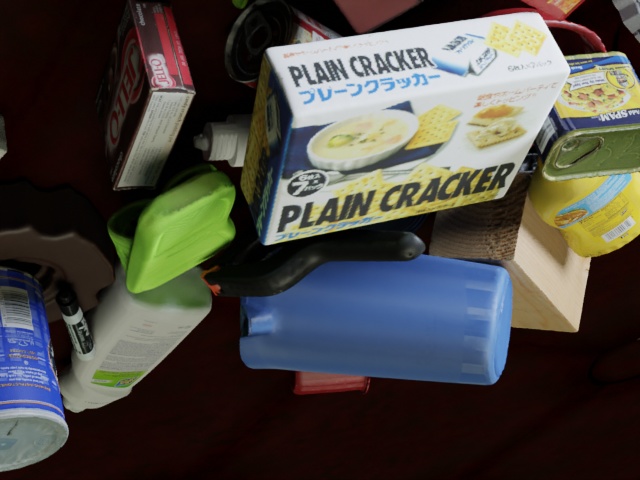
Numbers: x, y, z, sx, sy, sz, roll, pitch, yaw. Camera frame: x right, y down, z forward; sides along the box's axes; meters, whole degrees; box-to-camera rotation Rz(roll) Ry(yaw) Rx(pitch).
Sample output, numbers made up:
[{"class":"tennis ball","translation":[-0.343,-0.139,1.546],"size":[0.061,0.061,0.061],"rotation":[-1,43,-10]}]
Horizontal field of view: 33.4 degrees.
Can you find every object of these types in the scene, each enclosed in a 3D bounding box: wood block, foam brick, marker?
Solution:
[{"class":"wood block","translation":[0.196,0.016,1.079],"size":[0.090,0.091,0.205],"rotation":[2,159,32]},{"class":"foam brick","translation":[0.029,-0.191,0.734],"size":[0.053,0.078,0.051],"rotation":[-28,145,14]},{"class":"marker","translation":[-0.224,0.078,0.981],"size":[0.020,0.020,0.121],"rotation":[-11,150,-8]}]

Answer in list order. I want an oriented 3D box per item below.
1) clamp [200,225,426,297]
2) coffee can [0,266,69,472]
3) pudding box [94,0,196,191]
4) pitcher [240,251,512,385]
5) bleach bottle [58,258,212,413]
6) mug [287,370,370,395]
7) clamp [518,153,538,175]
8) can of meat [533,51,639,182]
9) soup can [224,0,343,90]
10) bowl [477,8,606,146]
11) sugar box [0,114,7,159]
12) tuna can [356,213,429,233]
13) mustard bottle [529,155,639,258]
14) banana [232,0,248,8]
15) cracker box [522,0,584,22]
[{"class":"clamp","translation":[-0.006,0.001,0.916],"size":[0.210,0.164,0.036],"rotation":[-29,123,9]},{"class":"coffee can","translation":[-0.270,0.107,0.881],"size":[0.102,0.140,0.103],"rotation":[-14,149,-9]},{"class":"pudding box","translation":[-0.130,-0.104,0.780],"size":[0.039,0.090,0.114],"rotation":[0,144,-25]},{"class":"pitcher","translation":[0.055,0.064,1.004],"size":[0.243,0.149,0.145],"rotation":[6,148,16]},{"class":"bleach bottle","translation":[-0.210,0.108,1.089],"size":[0.102,0.068,0.251],"rotation":[10,141,-34]},{"class":"mug","translation":[0.007,0.118,1.186],"size":[0.081,0.093,0.117],"rotation":[-4,115,-10]},{"class":"clamp","translation":[0.271,-0.085,1.036],"size":[0.171,0.039,0.120],"rotation":[13,142,-41]},{"class":"can of meat","translation":[0.211,-0.099,0.839],"size":[0.102,0.084,0.057],"rotation":[-7,147,-14]},{"class":"soup can","translation":[-0.013,-0.133,0.811],"size":[0.069,0.068,0.102],"rotation":[-36,143,28]},{"class":"bowl","translation":[0.151,-0.139,0.885],"size":[0.162,0.055,0.162],"rotation":[-12,147,-8]},{"class":"sugar box","translation":[-0.329,-0.044,0.823],"size":[0.093,0.048,0.176],"rotation":[20,134,-43]},{"class":"tuna can","translation":[0.060,-0.031,1.025],"size":[0.086,0.034,0.086],"rotation":[-11,147,-8]},{"class":"mustard bottle","translation":[0.245,-0.048,0.982],"size":[0.096,0.058,0.191],"rotation":[-36,147,16]},{"class":"banana","translation":[-0.088,-0.210,0.690],"size":[0.070,0.037,0.197],"rotation":[-34,143,23]},{"class":"cracker box","translation":[0.143,-0.254,0.697],"size":[0.213,0.072,0.164],"rotation":[16,134,-39]}]
